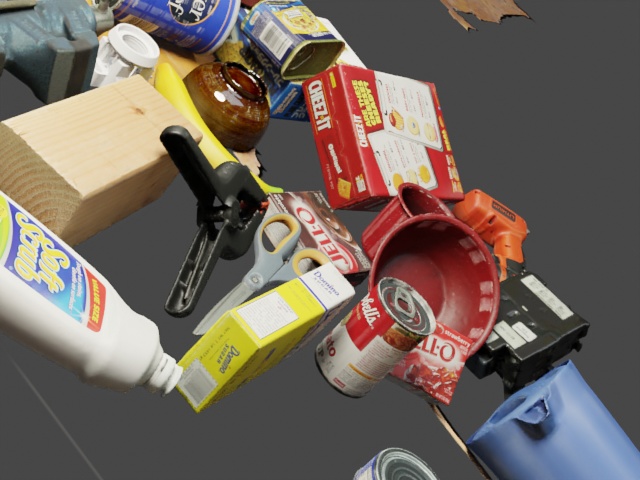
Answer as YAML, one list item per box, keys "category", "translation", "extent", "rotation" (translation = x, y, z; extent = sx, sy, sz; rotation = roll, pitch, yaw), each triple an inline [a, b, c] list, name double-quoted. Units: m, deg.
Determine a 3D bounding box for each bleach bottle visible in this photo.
- category: "bleach bottle"
  translation: [-0.210, 0.034, 0.798]
  extent: [0.250, 0.068, 0.102]
  rotation: [37, 28, -16]

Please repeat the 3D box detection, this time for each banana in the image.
- category: "banana"
  translation: [-0.123, -0.107, 1.125]
  extent: [0.198, 0.037, 0.069]
  rotation: [50, 24, 6]

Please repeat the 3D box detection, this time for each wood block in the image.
- category: "wood block"
  translation: [-0.199, -0.065, 0.918]
  extent: [0.091, 0.090, 0.205]
  rotation: [43, 28, 3]

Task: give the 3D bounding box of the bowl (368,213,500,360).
- category: "bowl"
  translation: [0.110, 0.055, 1.130]
  extent: [0.161, 0.055, 0.162]
  rotation: [3, 84, -26]

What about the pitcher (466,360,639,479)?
- category: "pitcher"
  translation: [0.268, 0.249, 1.051]
  extent: [0.243, 0.145, 0.149]
  rotation: [51, 41, 8]

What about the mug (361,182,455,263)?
- category: "mug"
  translation: [0.110, -0.003, 1.230]
  extent: [0.117, 0.082, 0.093]
  rotation: [15, 38, -40]

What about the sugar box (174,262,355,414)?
- category: "sugar box"
  translation: [-0.044, 0.080, 0.909]
  extent: [0.048, 0.093, 0.175]
  rotation: [50, 29, 12]

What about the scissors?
- category: "scissors"
  translation: [-0.044, 0.046, 0.998]
  extent: [0.096, 0.016, 0.201]
  rotation: [33, 40, -8]

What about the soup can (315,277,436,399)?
- category: "soup can"
  translation: [0.051, 0.093, 1.000]
  extent: [0.068, 0.102, 0.068]
  rotation: [31, 30, -21]

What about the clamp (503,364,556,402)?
- category: "clamp"
  translation: [0.224, 0.138, 1.227]
  extent: [0.120, 0.039, 0.172]
  rotation: [0, 43, -45]

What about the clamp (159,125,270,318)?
- category: "clamp"
  translation: [-0.097, -0.014, 0.988]
  extent: [0.209, 0.036, 0.164]
  rotation: [1, 91, -72]

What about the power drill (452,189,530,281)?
- category: "power drill"
  translation: [0.216, 0.018, 1.365]
  extent: [0.184, 0.057, 0.187]
  rotation: [33, 32, -23]

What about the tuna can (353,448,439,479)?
- category: "tuna can"
  translation: [0.071, 0.223, 0.919]
  extent: [0.086, 0.034, 0.086]
  rotation: [30, 31, -21]

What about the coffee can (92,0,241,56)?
- category: "coffee can"
  translation: [-0.177, -0.284, 1.235]
  extent: [0.140, 0.103, 0.103]
  rotation: [17, 37, -38]

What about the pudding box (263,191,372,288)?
- category: "pudding box"
  translation: [-0.007, 0.001, 1.121]
  extent: [0.089, 0.039, 0.113]
  rotation: [-4, 53, -53]

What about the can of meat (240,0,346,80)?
- category: "can of meat"
  translation: [-0.033, -0.239, 1.262]
  extent: [0.084, 0.058, 0.101]
  rotation: [48, 32, 17]

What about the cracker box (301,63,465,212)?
- category: "cracker box"
  translation: [0.080, -0.119, 1.315]
  extent: [0.213, 0.072, 0.164]
  rotation: [-1, 74, -52]

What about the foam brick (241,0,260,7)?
- category: "foam brick"
  translation: [-0.087, -0.322, 1.318]
  extent: [0.078, 0.051, 0.053]
  rotation: [14, 26, -34]

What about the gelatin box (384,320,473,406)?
- category: "gelatin box"
  translation: [0.102, 0.115, 1.071]
  extent: [0.089, 0.030, 0.073]
  rotation: [31, 71, -21]
